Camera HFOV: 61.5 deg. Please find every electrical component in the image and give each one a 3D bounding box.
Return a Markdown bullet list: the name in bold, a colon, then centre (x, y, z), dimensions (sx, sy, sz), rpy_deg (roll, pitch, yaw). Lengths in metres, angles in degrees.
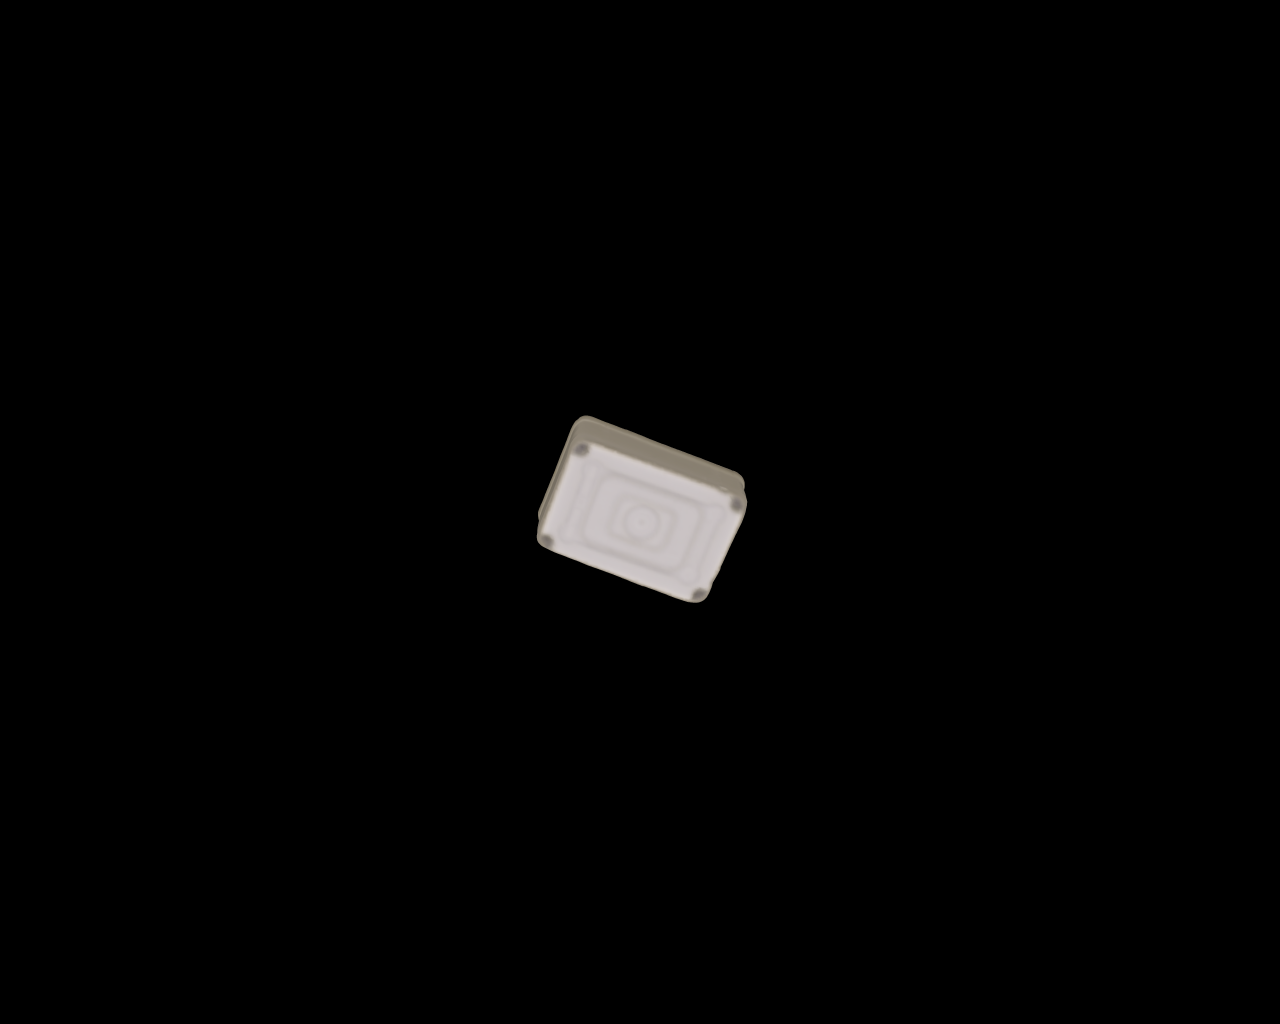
- **electrical component**: centre (0.001, -0.003, 0.650), dimensions (0.113, 0.078, 0.057), rpy_deg (21, 18, -7)
